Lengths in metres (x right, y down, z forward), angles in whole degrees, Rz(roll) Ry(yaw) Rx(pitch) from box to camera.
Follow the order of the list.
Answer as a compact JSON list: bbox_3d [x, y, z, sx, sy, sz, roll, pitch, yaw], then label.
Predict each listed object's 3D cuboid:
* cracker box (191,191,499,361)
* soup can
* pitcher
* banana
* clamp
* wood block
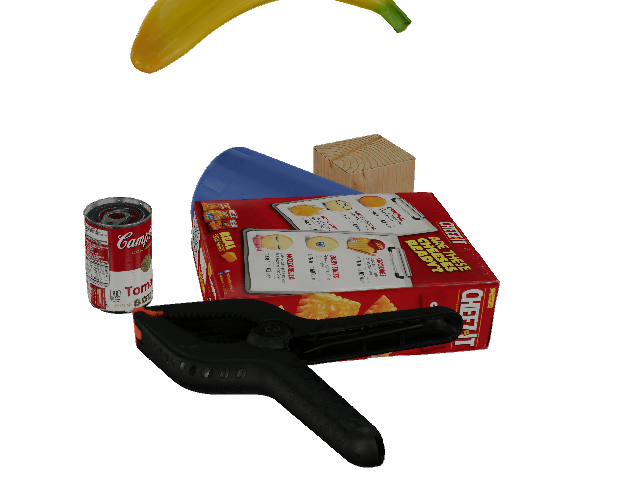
[{"bbox_3d":[0.012,0.028,0.856,0.213,0.072,0.164,-3,28,-13],"label":"cracker box"},{"bbox_3d":[-0.206,0.016,1.092,0.068,0.102,0.068,3,26,-1],"label":"soup can"},{"bbox_3d":[-0.015,0.004,1.072,0.243,0.145,0.149,26,28,26],"label":"pitcher"},{"bbox_3d":[-0.031,-0.151,0.655,0.197,0.069,0.037,-15,-13,-28],"label":"banana"},{"bbox_3d":[-0.020,0.068,0.676,0.210,0.036,0.164,12,26,28],"label":"clamp"},{"bbox_3d":[0.048,-0.009,1.261,0.090,0.206,0.090,-13,30,-24],"label":"wood block"}]
